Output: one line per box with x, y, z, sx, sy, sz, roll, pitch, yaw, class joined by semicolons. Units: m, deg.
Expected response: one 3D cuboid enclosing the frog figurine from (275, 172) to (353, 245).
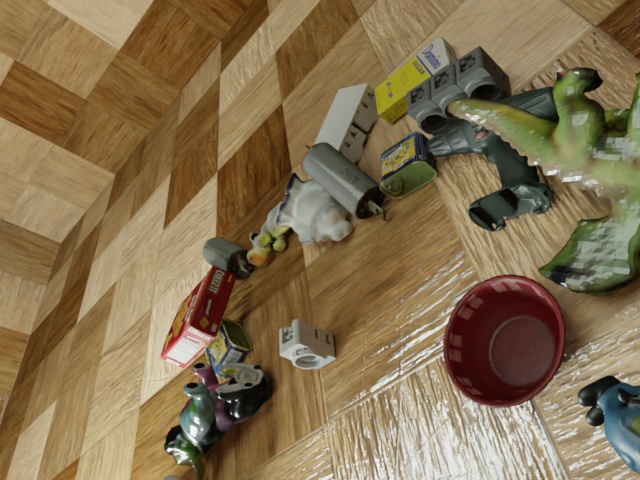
0.003;-0.053;1.053;0.160;0.120;0.139;22;72;21;frog figurine

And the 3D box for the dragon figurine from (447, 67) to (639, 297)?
0.312;-0.060;0.586;0.411;0.121;0.245;9;77;42;dragon figurine

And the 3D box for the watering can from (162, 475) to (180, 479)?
-0.319;0.617;0.922;0.221;0.103;0.356;-32;42;37;watering can
